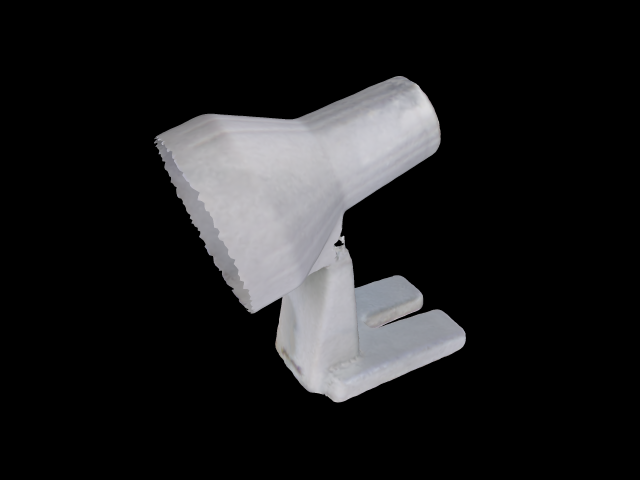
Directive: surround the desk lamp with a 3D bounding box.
[{"bbox_3d":[0.004,0.001,0.400,0.204,0.214,0.117,-17,36,-24],"label":"desk lamp"}]
